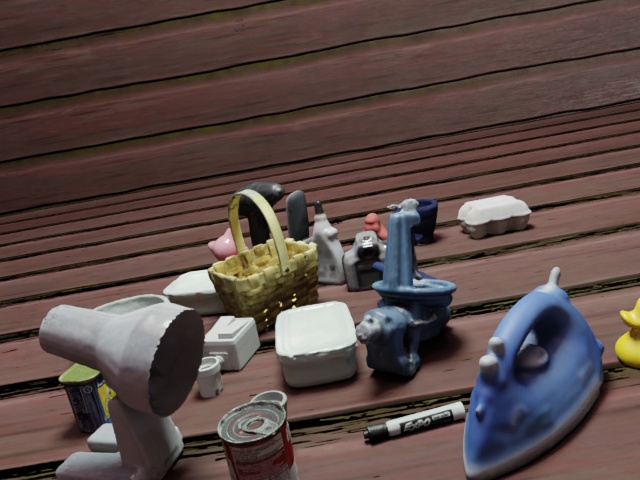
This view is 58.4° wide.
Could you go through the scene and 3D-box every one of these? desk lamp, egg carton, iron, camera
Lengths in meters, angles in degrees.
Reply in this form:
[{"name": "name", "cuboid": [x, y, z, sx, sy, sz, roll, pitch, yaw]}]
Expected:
[{"name": "desk lamp", "cuboid": [-0.224, 0.172, 0.654, 0.202, 0.214, 0.118, -4, 17, 19]}, {"name": "egg carton", "cuboid": [0.394, -0.054, 1.303, 0.150, 0.069, 0.107, -12, 16, -4]}, {"name": "iron", "cuboid": [0.224, 0.135, 0.634, 0.118, 0.141, 0.259, 5, 22, 42]}, {"name": "camera", "cuboid": [0.114, 0.026, 1.145, 0.143, 0.101, 0.137, -10, 16, 3]}]

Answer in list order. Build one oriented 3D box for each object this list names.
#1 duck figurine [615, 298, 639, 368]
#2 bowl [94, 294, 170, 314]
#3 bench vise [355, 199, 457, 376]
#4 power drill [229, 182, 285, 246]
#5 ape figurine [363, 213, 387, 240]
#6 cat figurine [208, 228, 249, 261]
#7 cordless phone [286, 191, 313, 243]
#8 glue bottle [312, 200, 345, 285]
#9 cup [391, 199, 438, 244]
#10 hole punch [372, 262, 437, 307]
[{"name": "duck figurine", "cuboid": [0.421, 0.107, 0.707, 0.104, 0.086, 0.077, -6, 17, 14]}, {"name": "bowl", "cuboid": [-0.340, 0.162, 1.012, 0.167, 0.075, 0.167, -9, 16, 3]}, {"name": "bench vise", "cuboid": [0.122, 0.064, 0.797, 0.121, 0.220, 0.208, -4, 17, 21]}, {"name": "power drill", "cuboid": [-0.129, -0.034, 1.306, 0.076, 0.208, 0.228, -21, 19, -32]}, {"name": "ape figurine", "cuboid": [0.120, -0.015, 1.297, 0.077, 0.092, 0.076, 2, 21, 37]}, {"name": "cat figurine", "cuboid": [-0.192, 0.034, 1.277, 0.067, 0.118, 0.127, -23, 21, -37]}, {"name": "cordless phone", "cuboid": [-0.065, -0.001, 1.197, 0.093, 0.185, 0.148, 1, 20, 34]}, {"name": "glue bottle", "cuboid": [0.011, 0.004, 1.154, 0.077, 0.173, 0.037, 3, 21, 37]}, {"name": "cup", "cuboid": [0.216, -0.035, 1.300, 0.118, 0.095, 0.091, -17, 18, -22]}, {"name": "hole punch", "cuboid": [0.150, 0.075, 0.974, 0.101, 0.091, 0.108, -15, 17, -17]}]
